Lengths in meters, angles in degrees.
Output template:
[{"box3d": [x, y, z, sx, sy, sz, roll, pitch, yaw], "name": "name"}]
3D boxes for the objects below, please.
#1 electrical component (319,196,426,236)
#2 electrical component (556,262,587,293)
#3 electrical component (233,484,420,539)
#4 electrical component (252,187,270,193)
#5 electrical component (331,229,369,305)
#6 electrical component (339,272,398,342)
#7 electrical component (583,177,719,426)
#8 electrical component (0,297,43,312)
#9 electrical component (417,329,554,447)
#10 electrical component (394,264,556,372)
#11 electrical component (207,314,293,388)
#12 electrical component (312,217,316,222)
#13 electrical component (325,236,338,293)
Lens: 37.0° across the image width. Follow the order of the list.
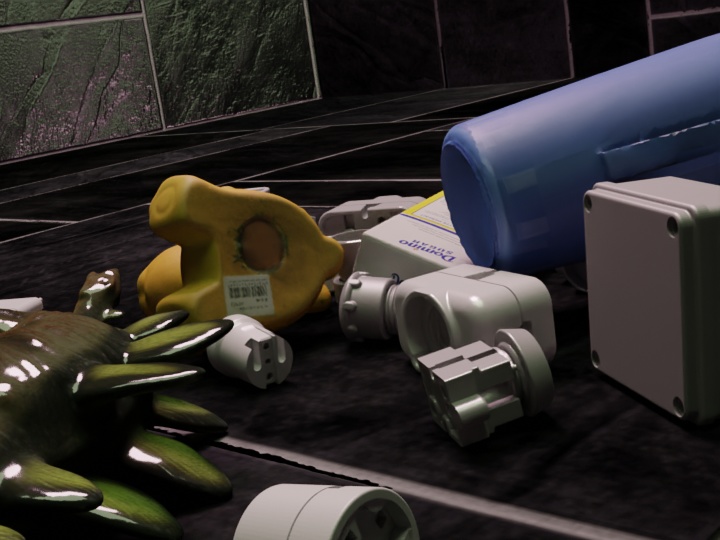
[{"box3d": [0.019, -0.035, 0.977, 0.095, 0.053, 0.059, -2, 14, 24], "name": "electrical component"}, {"box3d": [0.171, -0.014, 0.812, 0.079, 0.043, 0.077, 2, 16, 36], "name": "electrical component"}, {"box3d": [-0.013, 0.104, 0.387, 0.047, 0.055, 0.055, -3, 13, 39], "name": "electrical component"}, {"box3d": [-0.125, -0.046, 1.104, 0.054, 0.059, 0.095, -4, 13, 16], "name": "electrical component"}, {"box3d": [0.000, 0.000, 0.831, 0.045, 0.055, 0.045, -8, 13, 2], "name": "electrical component"}, {"box3d": [0.019, 0.027, 0.731, 0.062, 0.048, 0.048, 4, 16, 20], "name": "electrical component"}, {"box3d": [0.166, 0.011, 0.560, 0.056, 0.108, 0.109, -8, 12, -13], "name": "electrical component"}, {"box3d": [-0.252, 0.057, 0.724, 0.096, 0.061, 0.061, -4, 13, 16], "name": "electrical component"}, {"box3d": [0.066, 0.059, 0.557, 0.055, 0.048, 0.066, -19, 15, -11], "name": "electrical component"}, {"box3d": [0.065, 0.032, 0.652, 0.059, 0.053, 0.095, -15, 14, -28], "name": "electrical component"}, {"box3d": [-0.069, 0.053, 0.684, 0.040, 0.040, 0.046, -17, 21, -33], "name": "electrical component"}, {"box3d": [-0.088, -0.029, 0.992, 0.099, 0.064, 0.099, -8, 13, 2], "name": "electrical component"}, {"box3d": [-0.076, -0.016, 0.906, 0.138, 0.073, 0.052, -8, 13, 2], "name": "electrical component"}]
